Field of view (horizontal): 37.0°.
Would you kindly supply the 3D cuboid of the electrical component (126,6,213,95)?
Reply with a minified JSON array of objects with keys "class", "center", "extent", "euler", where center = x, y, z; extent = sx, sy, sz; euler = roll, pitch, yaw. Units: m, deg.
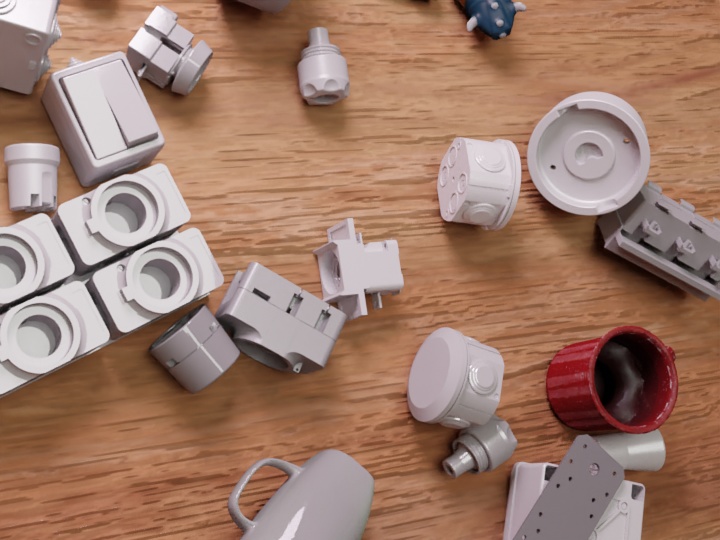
[{"class":"electrical component","center":[-0.153,-0.173,0.865],"extent":[0.055,0.048,0.066],"euler":[32,68,-7]}]

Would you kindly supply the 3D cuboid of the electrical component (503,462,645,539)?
[{"class":"electrical component","center":[0.182,0.227,0.922],"extent":[0.109,0.056,0.108],"euler":[16,73,-20]}]

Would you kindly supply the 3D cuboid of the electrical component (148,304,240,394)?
[{"class":"electrical component","center":[-0.125,0.061,0.823],"extent":[0.055,0.055,0.047],"euler":[-44,102,-25]}]

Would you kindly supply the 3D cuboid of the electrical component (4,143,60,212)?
[{"class":"electrical component","center":[-0.245,-0.068,0.806],"extent":[0.040,0.040,0.046],"euler":[-1,84,-24]}]

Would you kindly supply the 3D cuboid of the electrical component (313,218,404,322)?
[{"class":"electrical component","center":[0.000,0.000,0.898],"extent":[0.064,0.042,0.081],"euler":[-5,82,-28]}]

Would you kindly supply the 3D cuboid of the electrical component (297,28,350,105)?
[{"class":"electrical component","center":[-0.033,-0.175,0.920],"extent":[0.043,0.043,0.062],"euler":[-3,79,-24]}]

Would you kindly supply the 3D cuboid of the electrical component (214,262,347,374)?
[{"class":"electrical component","center":[-0.066,0.043,0.855],"extent":[0.089,0.050,0.055],"euler":[31,68,-15]}]

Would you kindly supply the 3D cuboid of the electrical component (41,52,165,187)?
[{"class":"electrical component","center":[-0.199,-0.122,0.824],"extent":[0.062,0.061,0.096],"euler":[-25,90,-26]}]

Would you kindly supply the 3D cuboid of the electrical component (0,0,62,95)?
[{"class":"electrical component","center":[-0.271,-0.178,0.785],"extent":[0.100,0.100,0.048],"euler":[14,61,-21]}]

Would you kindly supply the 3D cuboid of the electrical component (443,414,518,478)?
[{"class":"electrical component","center":[0.098,0.152,0.908],"extent":[0.062,0.043,0.043],"euler":[-31,92,-25]}]

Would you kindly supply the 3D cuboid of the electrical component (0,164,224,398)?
[{"class":"electrical component","center":[-0.208,0.006,0.794],"extent":[0.186,0.060,0.105],"euler":[-28,91,-26]}]

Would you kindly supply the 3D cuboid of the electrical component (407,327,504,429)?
[{"class":"electrical component","center":[0.078,0.092,0.893],"extent":[0.051,0.080,0.080],"euler":[20,72,-25]}]

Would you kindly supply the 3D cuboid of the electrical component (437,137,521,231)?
[{"class":"electrical component","center":[0.104,-0.076,0.940],"extent":[0.051,0.080,0.080],"euler":[6,77,-17]}]

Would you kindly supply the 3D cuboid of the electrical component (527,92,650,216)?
[{"class":"electrical component","center":[0.211,-0.110,0.982],"extent":[0.108,0.108,0.060],"euler":[49,28,-7]}]

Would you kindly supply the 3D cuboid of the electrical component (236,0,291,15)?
[{"class":"electrical component","center":[-0.066,-0.264,0.891],"extent":[0.060,0.108,0.108],"euler":[24,70,-24]}]

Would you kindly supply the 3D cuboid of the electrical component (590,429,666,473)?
[{"class":"electrical component","center":[0.235,0.163,0.969],"extent":[0.065,0.044,0.044],"euler":[-4,81,-20]}]

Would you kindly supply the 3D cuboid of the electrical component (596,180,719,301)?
[{"class":"electrical component","center":[0.294,-0.029,1.015],"extent":[0.121,0.063,0.078],"euler":[26,30,-17]}]
